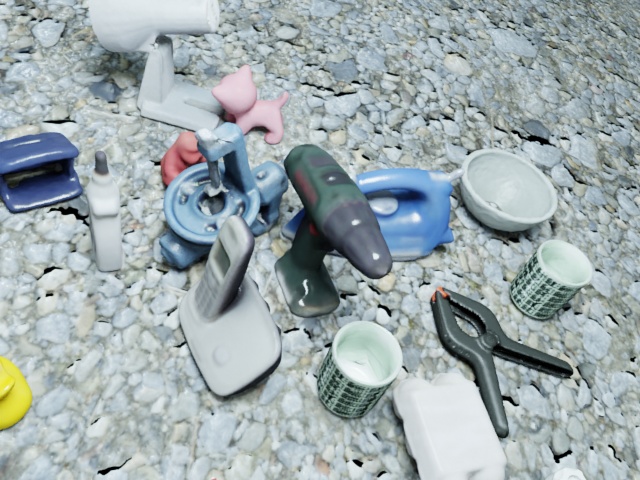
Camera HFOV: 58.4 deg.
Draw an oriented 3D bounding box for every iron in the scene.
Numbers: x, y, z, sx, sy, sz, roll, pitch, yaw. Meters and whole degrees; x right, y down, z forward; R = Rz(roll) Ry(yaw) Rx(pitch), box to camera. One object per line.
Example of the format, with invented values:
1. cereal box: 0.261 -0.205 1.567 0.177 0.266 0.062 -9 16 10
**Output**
1. iron: 0.081 -0.053 0.827 0.259 0.141 0.118 -2 52 -19

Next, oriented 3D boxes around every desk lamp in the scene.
1. desk lamp: -0.238 -0.296 0.878 0.203 0.213 0.118 15 49 -5

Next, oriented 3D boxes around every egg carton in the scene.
1. egg carton: 0.147 0.228 0.664 0.107 0.069 0.150 -4 53 -20

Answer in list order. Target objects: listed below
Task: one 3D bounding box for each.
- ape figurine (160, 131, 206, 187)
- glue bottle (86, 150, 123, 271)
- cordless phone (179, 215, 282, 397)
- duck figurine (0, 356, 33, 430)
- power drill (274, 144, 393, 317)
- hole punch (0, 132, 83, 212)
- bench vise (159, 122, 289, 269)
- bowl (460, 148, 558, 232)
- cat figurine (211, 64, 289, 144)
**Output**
1. ape figurine: -0.193 -0.115 0.824 0.078 0.092 0.076 -29 65 -34
2. glue bottle: -0.258 -0.040 0.687 0.037 0.173 0.078 -9 55 -23
3. cordless phone: -0.093 0.074 0.638 0.094 0.185 0.147 -18 59 -29
4. duck figurine: -0.345 0.137 0.571 0.104 0.086 0.077 26 49 4
5. power drill: 0.007 0.003 0.713 0.076 0.208 0.229 -10 55 -24
6. hole punch: -0.382 -0.106 0.757 0.109 0.091 0.101 -22 61 -31
7. bench vise: -0.116 -0.082 0.735 0.121 0.219 0.208 29 49 8
8. bowl: 0.302 -0.071 0.956 0.167 0.074 0.167 9 50 -10
9. cat figurine: -0.112 -0.223 0.922 0.128 0.118 0.067 3 51 -15
